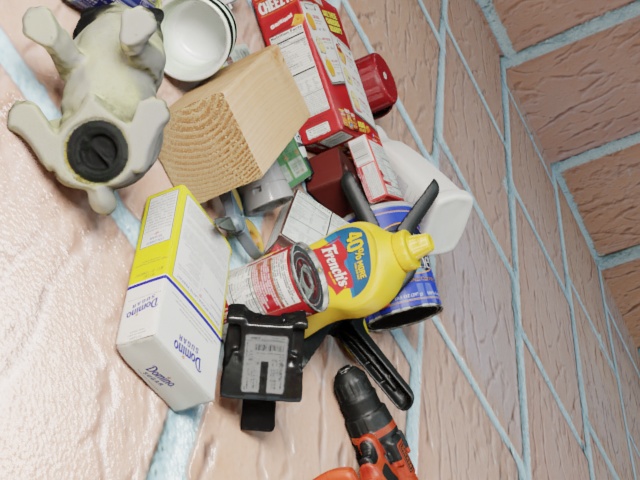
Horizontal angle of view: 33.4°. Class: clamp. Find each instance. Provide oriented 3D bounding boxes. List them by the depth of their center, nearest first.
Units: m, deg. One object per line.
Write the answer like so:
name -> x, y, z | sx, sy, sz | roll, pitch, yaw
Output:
clamp -> 0.010, 0.087, 1.160 | 0.164, 0.036, 0.210 | 18, 37, -39
clamp -> 0.071, -0.006, 1.285 | 0.039, 0.120, 0.171 | 87, 15, -73

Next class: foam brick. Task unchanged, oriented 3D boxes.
foam brick -> 0.021, -0.071, 1.357 | 0.078, 0.051, 0.053 | 44, 32, -48

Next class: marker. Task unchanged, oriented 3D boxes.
marker -> -0.034, -0.130, 1.322 | 0.020, 0.020, 0.121 | -12, 81, -69

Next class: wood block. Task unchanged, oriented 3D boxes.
wood block -> -0.087, -0.121, 1.080 | 0.091, 0.090, 0.206 | 63, 21, -15

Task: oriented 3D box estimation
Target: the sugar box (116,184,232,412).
sugar box -> -0.120, 0.046, 0.902 | 0.093, 0.048, 0.176 | 56, 27, -37

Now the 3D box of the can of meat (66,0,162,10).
can of meat -> -0.197, -0.248, 0.977 | 0.083, 0.058, 0.102 | 26, 46, -57

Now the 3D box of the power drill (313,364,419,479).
power drill -> 0.047, 0.238, 1.115 | 0.184, 0.057, 0.187 | 64, 22, -5

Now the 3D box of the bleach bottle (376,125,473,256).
bleach bottle -> 0.109, -0.090, 1.466 | 0.068, 0.103, 0.251 | -7, 40, -28

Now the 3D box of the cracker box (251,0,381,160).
cracker box -> -0.003, -0.219, 1.414 | 0.164, 0.072, 0.214 | 8, 62, -68

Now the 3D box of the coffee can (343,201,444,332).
coffee can -> 0.088, 0.034, 1.349 | 0.102, 0.103, 0.140 | 21, 51, -63

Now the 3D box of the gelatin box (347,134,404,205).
gelatin box -> 0.072, -0.087, 1.380 | 0.073, 0.030, 0.089 | 11, 57, -69

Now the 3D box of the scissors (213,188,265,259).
scissors -> -0.090, -0.031, 1.028 | 0.201, 0.016, 0.096 | 52, 13, -74

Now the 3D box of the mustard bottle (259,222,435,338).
mustard bottle -> 0.024, 0.034, 1.061 | 0.058, 0.192, 0.096 | 42, 33, -50

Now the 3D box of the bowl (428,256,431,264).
bowl -> 0.113, 0.026, 1.488 | 0.162, 0.055, 0.162 | 52, 26, -39

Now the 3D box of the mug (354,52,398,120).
mug -> 0.067, -0.217, 1.569 | 0.117, 0.082, 0.093 | 46, 30, -46

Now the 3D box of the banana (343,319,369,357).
banana -> 0.026, 0.059, 1.272 | 0.069, 0.037, 0.198 | 59, 16, -77

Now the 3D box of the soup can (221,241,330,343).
soup can -> -0.052, 0.050, 0.985 | 0.068, 0.102, 0.068 | 51, 27, -39

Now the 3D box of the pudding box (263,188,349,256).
pudding box -> -0.008, 0.002, 1.186 | 0.090, 0.039, 0.113 | 32, 28, -8
